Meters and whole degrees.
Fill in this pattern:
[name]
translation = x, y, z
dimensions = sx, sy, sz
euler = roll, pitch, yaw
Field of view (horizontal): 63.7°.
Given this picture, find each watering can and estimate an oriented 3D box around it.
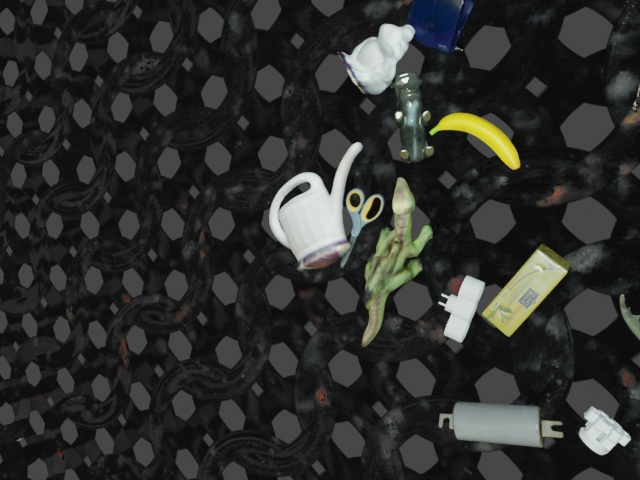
[watering can]
translation = 0.004, -0.059, 1.176
dimensions = 0.343, 0.105, 0.226
euler = -31, 78, 42

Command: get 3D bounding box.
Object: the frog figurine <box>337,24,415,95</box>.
[frog figurine]
translation = 0.135, -0.390, 1.093
dimensions = 0.158, 0.121, 0.141
euler = -30, 35, 15

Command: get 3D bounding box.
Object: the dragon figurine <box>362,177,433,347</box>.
[dragon figurine]
translation = 0.127, 0.072, 1.063
dimensions = 0.123, 0.244, 0.407
euler = 19, 101, 20
